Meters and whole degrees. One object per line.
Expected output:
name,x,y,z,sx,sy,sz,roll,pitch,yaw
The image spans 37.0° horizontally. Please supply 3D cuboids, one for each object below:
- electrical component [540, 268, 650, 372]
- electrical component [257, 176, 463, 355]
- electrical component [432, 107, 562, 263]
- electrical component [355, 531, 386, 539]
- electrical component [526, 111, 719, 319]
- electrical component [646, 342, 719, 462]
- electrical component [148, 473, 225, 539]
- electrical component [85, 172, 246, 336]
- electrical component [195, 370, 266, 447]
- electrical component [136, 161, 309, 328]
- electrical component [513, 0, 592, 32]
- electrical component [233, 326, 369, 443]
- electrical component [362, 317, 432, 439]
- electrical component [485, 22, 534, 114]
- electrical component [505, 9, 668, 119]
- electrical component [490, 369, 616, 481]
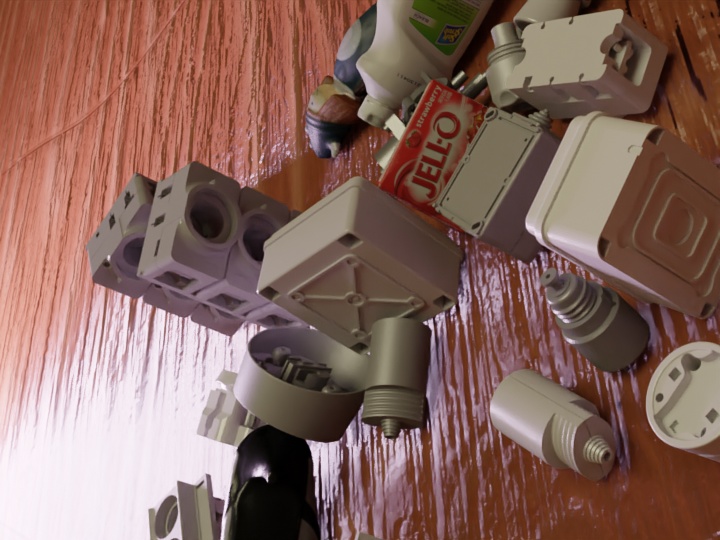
electrical component,0.133,0.026,0.621,0.040,0.078,0.040,-38,28,25
electrical component,0.000,0.000,0.781,0.109,0.109,0.056,-32,37,39
electrical component,0.107,-0.061,0.722,0.096,0.061,0.062,-60,34,7
electrical component,0.014,0.229,0.656,0.063,0.079,0.121,154,135,-73
electrical component,0.155,-0.029,0.590,0.057,0.113,0.078,24,89,54
electrical component,0.182,0.070,0.546,0.055,0.047,0.055,-32,45,39
electrical component,-0.125,0.234,0.843,0.078,0.063,0.121,-45,38,26
electrical component,-0.156,-0.009,0.966,0.089,0.150,0.061,-52,35,19
electrical component,-0.098,0.117,0.889,0.078,0.058,0.057,3,74,55
electrical component,-0.096,-0.016,0.889,0.062,0.150,0.089,-23,51,46
electrical component,0.143,-0.195,0.777,0.045,0.045,0.055,29,93,56
electrical component,-0.042,0.083,0.803,0.099,0.099,0.064,41,109,56
electrical component,0.026,0.079,0.757,0.043,0.043,0.081,-22,52,46
electrical component,0.111,-0.147,0.776,0.043,0.043,0.062,-24,76,44
electrical component,0.152,-0.132,0.713,0.089,0.056,0.050,7,74,55
electrical component,0.117,0.092,0.625,0.081,0.043,0.043,29,93,56
